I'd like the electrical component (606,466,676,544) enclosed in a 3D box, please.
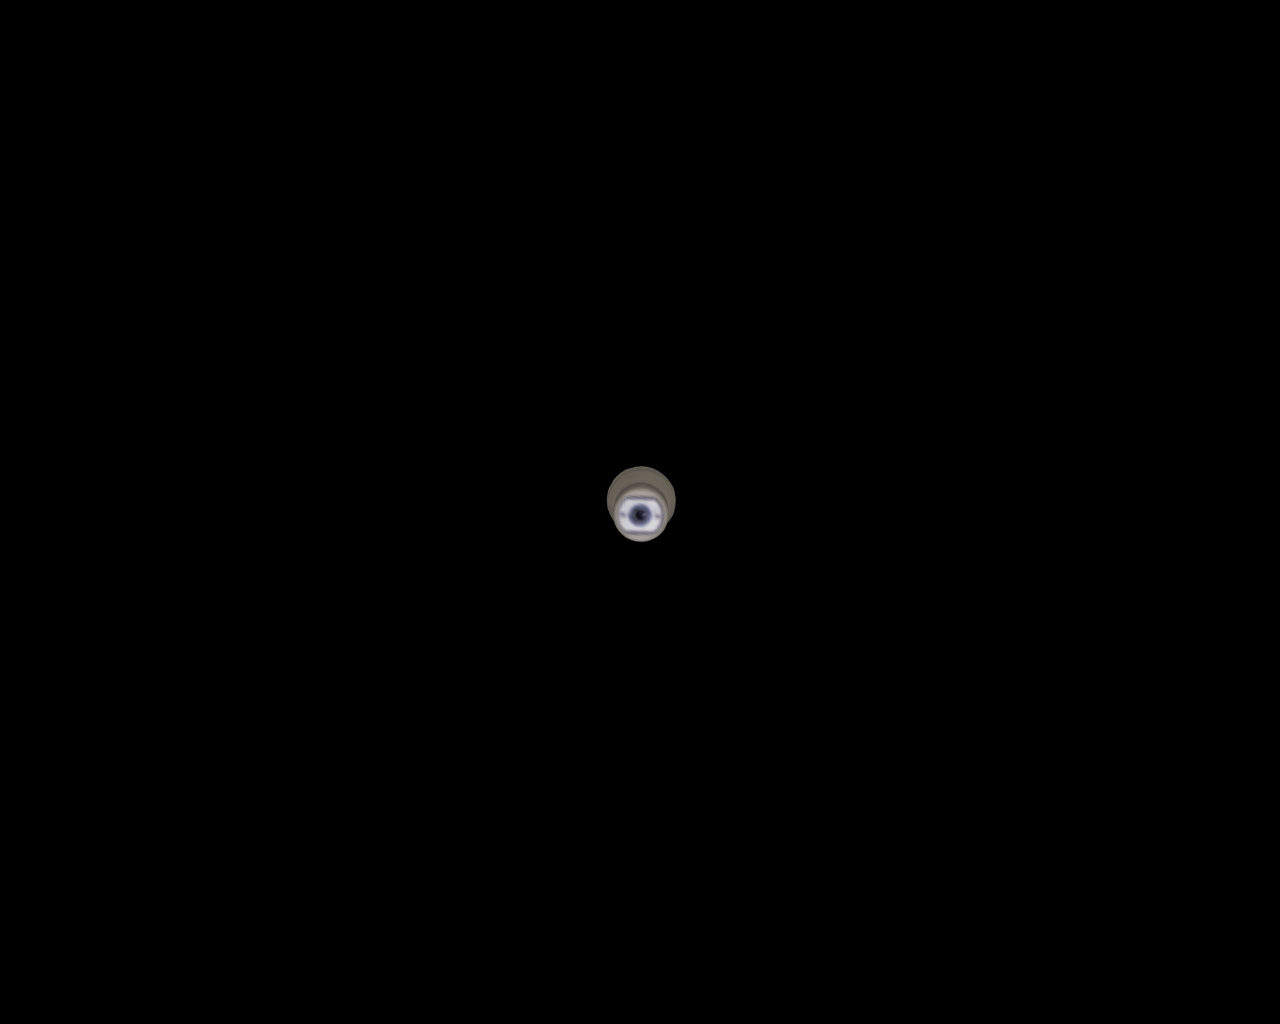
[{"bbox_3d":[0.001,-0.003,0.650,0.044,0.044,0.065,0,9,0],"label":"electrical component"}]
